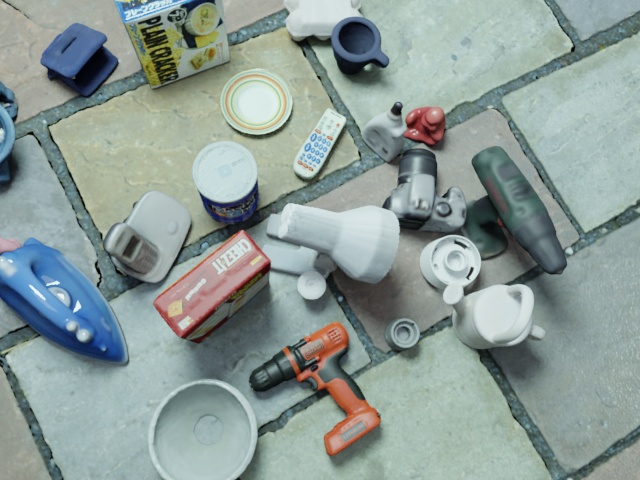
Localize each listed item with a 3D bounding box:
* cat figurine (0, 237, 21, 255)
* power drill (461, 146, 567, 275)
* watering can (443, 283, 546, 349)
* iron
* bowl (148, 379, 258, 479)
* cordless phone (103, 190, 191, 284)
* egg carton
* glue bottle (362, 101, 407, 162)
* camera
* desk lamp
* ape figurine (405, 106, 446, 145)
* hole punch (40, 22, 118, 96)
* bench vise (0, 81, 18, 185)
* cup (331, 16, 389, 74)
[{"bbox_3d":[-0.567,-0.008,0.916,0.128,0.117,0.067,29,76,1],"label":"cat figurine"},{"bbox_3d":[0.310,-0.034,0.961,0.076,0.208,0.229,-22,80,-10],"label":"power drill"},{"bbox_3d":[0.284,0.123,0.931,0.173,0.194,0.101,2,77,-5],"label":"watering can"},{"bbox_3d":[-0.409,0.103,0.894,0.258,0.141,0.119,40,77,4],"label":"iron"},{"bbox_3d":[-0.181,0.306,0.906,0.167,0.074,0.167,1,77,-5],"label":"bowl"},{"bbox_3d":[-0.278,-0.016,0.911,0.094,0.185,0.148,21,76,0],"label":"cordless phone"},{"bbox_3d":[0.007,-0.434,1.091,0.150,0.069,0.107,-5,78,-7],"label":"egg carton"},{"bbox_3d":[0.120,-0.197,0.997,0.037,0.173,0.078,-43,84,-12],"label":"glue bottle"},{"bbox_3d":[0.189,-0.091,1.017,0.143,0.100,0.137,8,77,-4],"label":"camera"},{"bbox_3d":[0.008,0.003,0.921,0.203,0.213,0.118,11,77,-3],"label":"desk lamp"},{"bbox_3d":[0.200,-0.217,1.051,0.076,0.092,0.078,-31,82,-11],"label":"ape figurine"},{"bbox_3d":[-0.433,-0.328,1.013,0.101,0.091,0.109,34,77,3],"label":"hole punch"},{"bbox_3d":[-0.566,-0.208,0.907,0.121,0.219,0.207,-23,81,-10],"label":"bench vise"},{"bbox_3d":[0.073,-0.344,1.065,0.117,0.095,0.092,35,77,3],"label":"cup"}]
